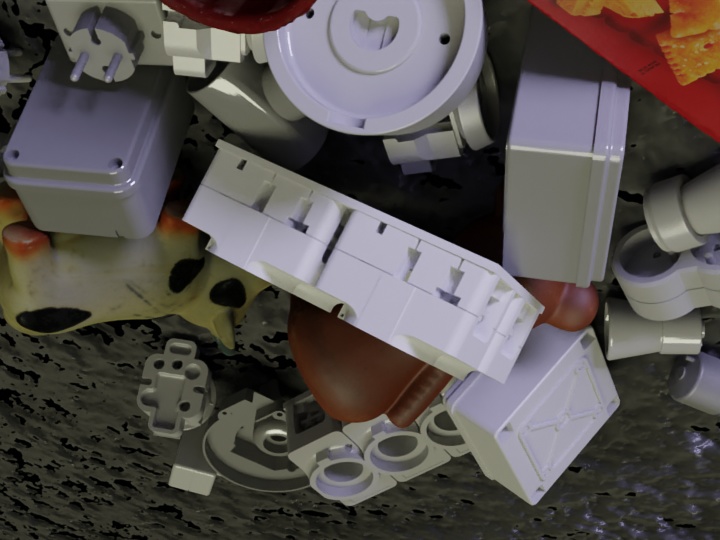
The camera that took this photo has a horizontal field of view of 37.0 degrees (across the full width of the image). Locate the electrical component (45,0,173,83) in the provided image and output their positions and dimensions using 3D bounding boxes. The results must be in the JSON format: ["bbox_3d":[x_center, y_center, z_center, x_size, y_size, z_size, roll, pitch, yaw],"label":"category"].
[{"bbox_3d":[-0.134,-0.128,0.582,0.066,0.076,0.047,4,143,11],"label":"electrical component"}]

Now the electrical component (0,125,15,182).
[{"bbox_3d":[-0.219,-0.056,0.719,0.078,0.057,0.058,14,144,-3],"label":"electrical component"}]

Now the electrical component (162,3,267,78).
[{"bbox_3d":[-0.068,-0.139,0.562,0.057,0.058,0.078,7,122,5],"label":"electrical component"}]

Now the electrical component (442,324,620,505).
[{"bbox_3d":[0.126,0.095,0.774,0.056,0.108,0.108,31,161,41],"label":"electrical component"}]

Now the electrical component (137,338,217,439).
[{"bbox_3d":[-0.152,0.103,0.903,0.058,0.078,0.057,8,162,5],"label":"electrical component"}]

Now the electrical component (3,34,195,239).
[{"bbox_3d":[-0.148,-0.081,0.619,0.078,0.113,0.057,5,146,9],"label":"electrical component"}]

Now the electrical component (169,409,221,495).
[{"bbox_3d":[-0.128,0.169,0.986,0.077,0.065,0.047,16,143,-6],"label":"electrical component"}]

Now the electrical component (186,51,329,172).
[{"bbox_3d":[-0.046,-0.102,0.619,0.079,0.044,0.077,-21,132,37],"label":"electrical component"}]

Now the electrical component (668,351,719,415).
[{"bbox_3d":[0.264,0.087,0.788,0.078,0.040,0.040,22,143,-13],"label":"electrical component"}]

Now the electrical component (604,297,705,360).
[{"bbox_3d":[0.204,0.041,0.744,0.065,0.044,0.044,0,142,8],"label":"electrical component"}]

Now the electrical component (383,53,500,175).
[{"bbox_3d":[0.044,-0.093,0.595,0.057,0.058,0.078,-5,128,21],"label":"electrical component"}]

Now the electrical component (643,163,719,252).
[{"bbox_3d":[0.202,-0.038,0.635,0.055,0.045,0.045,-19,133,36],"label":"electrical component"}]

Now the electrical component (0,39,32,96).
[{"bbox_3d":[-0.232,-0.119,0.632,0.076,0.083,0.047,-11,162,-40],"label":"electrical component"}]

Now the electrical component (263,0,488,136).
[{"bbox_3d":[0.012,-0.118,0.536,0.108,0.108,0.060,0,-179,16],"label":"electrical component"}]

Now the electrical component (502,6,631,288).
[{"bbox_3d":[0.110,-0.065,0.571,0.056,0.108,0.108,7,143,11],"label":"electrical component"}]

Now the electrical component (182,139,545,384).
[{"bbox_3d":[0.000,0.000,0.622,0.186,0.060,0.105,26,177,26],"label":"electrical component"}]

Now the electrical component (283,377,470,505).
[{"bbox_3d":[0.027,0.119,0.842,0.150,0.061,0.089,-28,130,18],"label":"electrical component"}]

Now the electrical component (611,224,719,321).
[{"bbox_3d":[0.236,0.003,0.674,0.138,0.052,0.073,-11,138,27],"label":"electrical component"}]
